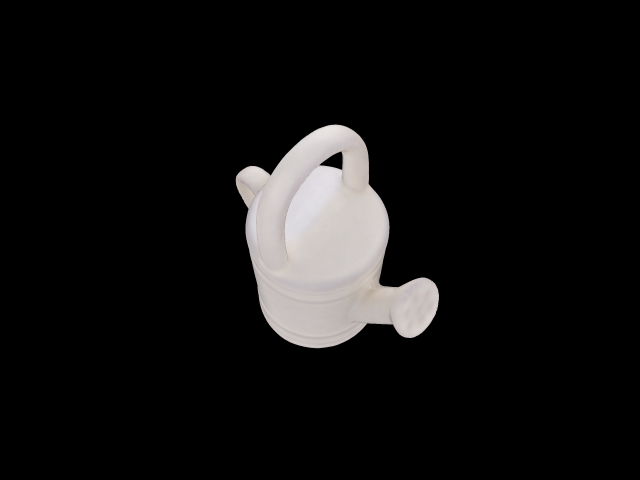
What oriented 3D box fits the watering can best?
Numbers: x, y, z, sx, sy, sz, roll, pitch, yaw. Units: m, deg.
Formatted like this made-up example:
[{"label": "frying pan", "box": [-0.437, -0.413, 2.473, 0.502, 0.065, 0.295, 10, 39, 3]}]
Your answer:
[{"label": "watering can", "box": [0.005, 0.000, 0.401, 0.172, 0.194, 0.101, 20, 62, 11]}]
